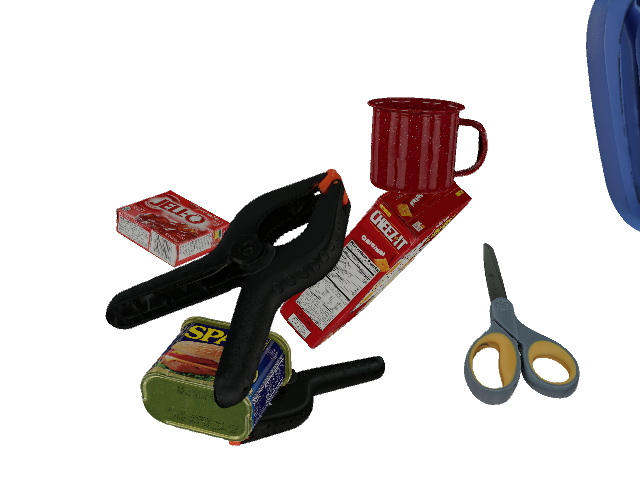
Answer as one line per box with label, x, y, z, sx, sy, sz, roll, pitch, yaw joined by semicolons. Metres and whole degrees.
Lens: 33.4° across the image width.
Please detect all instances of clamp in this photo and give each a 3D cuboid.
clamp;-0.031;0.152;1.117;0.165;0.036;0.209;12;26;14
clamp;-0.037;0.025;0.656;0.120;0.171;0.039;42;-16;35

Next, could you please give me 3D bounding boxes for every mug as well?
mug;0.102;-0.091;1.027;0.117;0.081;0.093;4;15;6

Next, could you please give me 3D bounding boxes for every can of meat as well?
can of meat;-0.086;0.113;0.878;0.102;0.057;0.083;10;31;17

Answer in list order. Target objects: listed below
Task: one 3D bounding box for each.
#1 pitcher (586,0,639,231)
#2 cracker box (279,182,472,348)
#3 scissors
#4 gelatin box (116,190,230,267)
pitcher;0.226;-0.057;0.594;0.149;0.243;0.145;-6;21;12
cracker box;0.064;0.016;1.277;0.214;0.072;0.163;-49;-9;33
scissors;0.166;0.066;0.870;0.096;0.016;0.201;11;36;12
gelatin box;-0.147;-0.014;1.056;0.089;0.030;0.073;29;34;31
